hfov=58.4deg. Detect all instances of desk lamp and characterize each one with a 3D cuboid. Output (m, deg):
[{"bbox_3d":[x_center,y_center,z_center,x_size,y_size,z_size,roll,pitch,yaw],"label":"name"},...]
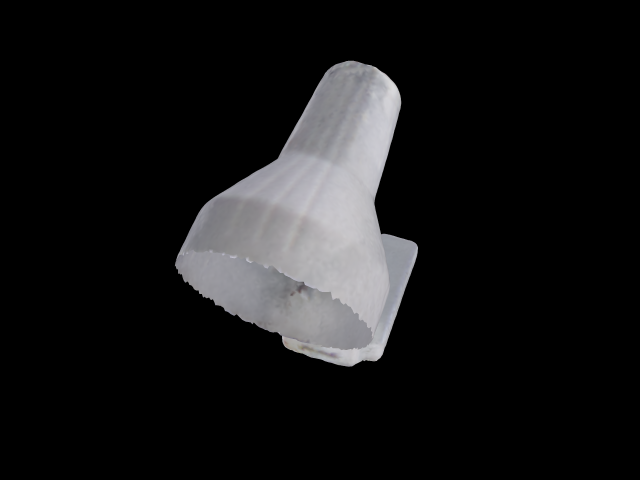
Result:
[{"bbox_3d":[0.004,0.001,0.400,0.117,0.214,0.203,16,51,14],"label":"desk lamp"}]
